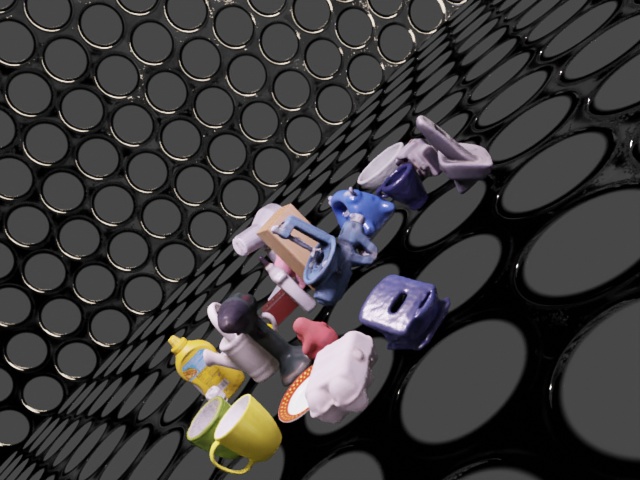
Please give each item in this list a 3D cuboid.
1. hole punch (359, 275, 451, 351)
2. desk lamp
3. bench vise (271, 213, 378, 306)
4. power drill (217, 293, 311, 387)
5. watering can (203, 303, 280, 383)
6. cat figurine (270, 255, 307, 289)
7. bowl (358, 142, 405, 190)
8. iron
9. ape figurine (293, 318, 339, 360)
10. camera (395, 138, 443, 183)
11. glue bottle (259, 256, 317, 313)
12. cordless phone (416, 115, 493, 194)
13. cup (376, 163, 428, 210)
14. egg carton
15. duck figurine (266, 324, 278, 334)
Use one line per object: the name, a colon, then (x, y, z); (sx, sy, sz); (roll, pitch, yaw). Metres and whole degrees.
hole punch: (0.132, 0.109, 0.896); (0.109, 0.091, 0.101); (-52, 16, -26)
desk lamp: (-0.131, 0.030, 1.597); (0.117, 0.214, 0.203); (-28, 22, 47)
bench vise: (0.005, 0.008, 1.270); (0.121, 0.220, 0.208); (-26, 23, 51)
power drill: (-0.117, 0.187, 1.126); (0.075, 0.208, 0.229); (-44, 14, 0)
watering can: (-0.176, 0.216, 1.236); (0.173, 0.194, 0.100); (-47, 15, -11)
cat figurine: (-0.066, 0.067, 1.508); (0.127, 0.118, 0.067); (-39, 16, 21)
bowl: (0.190, -0.194, 1.620); (0.167, 0.075, 0.167); (-41, 15, 14)
iron: (0.079, -0.073, 1.451); (0.119, 0.141, 0.257); (-48, 15, -14)
ape figurine: (-0.013, 0.182, 1.091); (0.078, 0.092, 0.076); (-51, 16, -24)
camera: (0.224, -0.181, 1.438); (0.137, 0.101, 0.143); (-46, 14, -4)
glue bottle: (-0.081, 0.099, 1.345); (0.037, 0.173, 0.078); (-47, 15, -8)
cordless phone: (0.270, -0.202, 1.197); (0.094, 0.185, 0.147); (-39, 15, 20)
cup: (0.195, -0.110, 1.330); (0.117, 0.095, 0.092); (-32, 19, 39)
egg carton: (0.037, 0.214, 0.905); (0.107, 0.069, 0.150); (-37, 16, 28)
duck figurine: (-0.160, 0.227, 1.383); (0.104, 0.086, 0.077); (-37, 16, 26)
